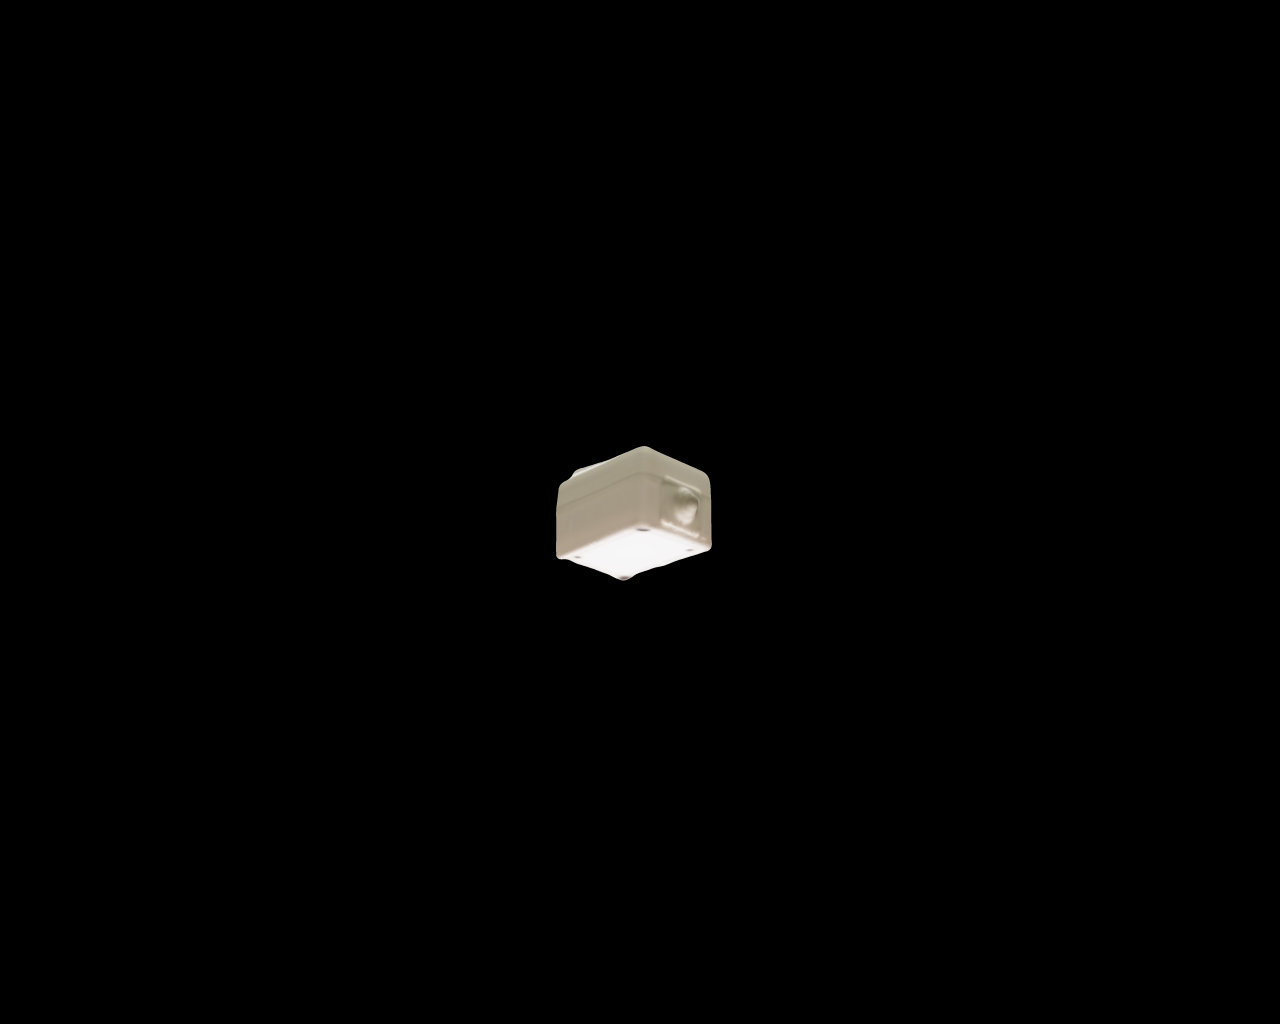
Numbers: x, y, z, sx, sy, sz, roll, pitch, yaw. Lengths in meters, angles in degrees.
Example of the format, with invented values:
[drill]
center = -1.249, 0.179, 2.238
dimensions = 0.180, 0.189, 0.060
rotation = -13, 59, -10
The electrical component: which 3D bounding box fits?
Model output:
[electrical component]
center = 0.001, -0.003, 0.650
dimensions = 0.062, 0.061, 0.096
rotation = 21, -31, -40
